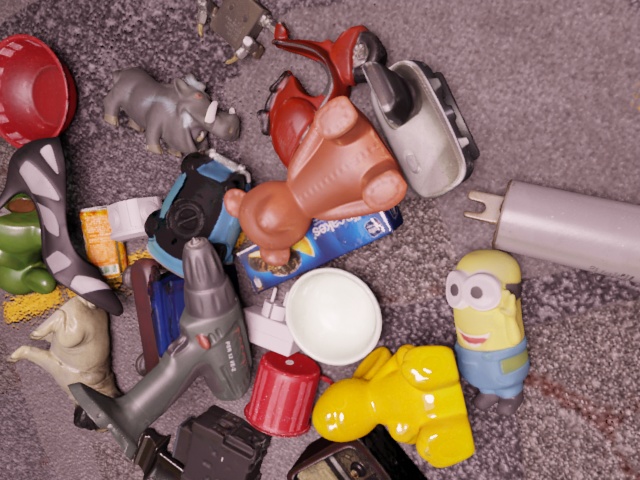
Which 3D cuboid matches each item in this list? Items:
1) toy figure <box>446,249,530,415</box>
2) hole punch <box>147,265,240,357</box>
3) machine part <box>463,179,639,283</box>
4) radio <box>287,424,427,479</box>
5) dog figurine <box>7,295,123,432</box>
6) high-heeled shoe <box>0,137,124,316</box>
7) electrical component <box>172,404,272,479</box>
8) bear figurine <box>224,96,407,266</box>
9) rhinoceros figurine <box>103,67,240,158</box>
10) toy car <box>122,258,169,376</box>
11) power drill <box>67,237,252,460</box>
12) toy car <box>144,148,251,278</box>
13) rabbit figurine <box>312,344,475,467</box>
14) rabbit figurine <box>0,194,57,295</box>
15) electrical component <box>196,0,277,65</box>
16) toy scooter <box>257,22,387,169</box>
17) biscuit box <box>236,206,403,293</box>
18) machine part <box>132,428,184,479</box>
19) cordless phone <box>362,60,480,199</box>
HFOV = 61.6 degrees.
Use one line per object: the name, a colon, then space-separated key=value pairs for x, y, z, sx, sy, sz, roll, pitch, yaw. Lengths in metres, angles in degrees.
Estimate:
toy figure: x=0.190 y=0.099 z=0.600 sx=0.082 sy=0.089 sz=0.180 roll=-7 pitch=106 yaw=27
hole punch: x=-0.165 y=0.094 z=0.723 sx=0.092 sy=0.116 sz=0.142 roll=0 pitch=101 yaw=13
machine part: x=0.270 y=-0.007 z=0.548 sx=0.243 sy=0.079 sz=0.079 roll=16 pitch=106 yaw=17
radio: x=0.079 y=0.348 z=0.694 sx=0.131 sy=0.073 sz=0.229 roll=-42 pitch=84 yaw=23
dog figurine: x=-0.345 y=0.188 z=0.828 sx=0.190 sy=0.121 sz=0.172 roll=45 pitch=116 yaw=-7
high-heeled shoe: x=-0.334 y=-0.019 z=0.745 sx=0.248 sy=0.086 sz=0.145 roll=44 pitch=74 yaw=-15
electrical component: x=-0.149 y=0.314 z=0.787 sx=0.134 sy=0.058 sz=0.114 roll=18 pitch=104 yaw=17
bear figurine: x=-0.016 y=-0.050 z=0.564 sx=0.196 sy=0.132 sz=0.120 roll=-31 pitch=94 yaw=13
rhinoceros figurine: x=-0.192 y=-0.166 z=0.707 sx=0.190 sy=0.073 sz=0.112 roll=26 pitch=98 yaw=17
toy car: x=-0.238 y=0.124 z=0.785 sx=0.089 sy=0.053 sz=0.202 roll=1 pitch=102 yaw=39
power drill: x=-0.176 y=0.132 z=0.621 sx=0.086 sy=0.207 sz=0.231 roll=21 pitch=140 yaw=37
toy car: x=-0.143 y=-0.033 z=0.691 sx=0.109 sy=0.103 sz=0.161 roll=27 pitch=96 yaw=12
rabbit figurine: x=0.076 y=0.176 z=0.616 sx=0.173 sy=0.162 sz=0.121 roll=-17 pitch=96 yaw=7
rabbit figurine: x=-0.451 y=0.018 z=0.834 sx=0.159 sy=0.121 sz=0.170 roll=25 pitch=125 yaw=7
electrical component: x=-0.104 y=-0.265 z=0.662 sx=0.102 sy=0.045 sz=0.078 roll=48 pitch=114 yaw=6
toy scooter: x=-0.018 y=-0.179 z=0.630 sx=0.135 sy=0.075 sz=0.183 roll=35 pitch=107 yaw=11
biscuit box: x=-0.001 y=-0.002 z=0.664 sx=0.203 sy=0.063 sz=0.059 roll=-26 pitch=92 yaw=24
machine part: x=-0.234 y=0.359 z=0.840 sx=0.139 sy=0.039 sz=0.084 roll=34 pitch=105 yaw=14
cordless phone: x=0.097 y=-0.112 z=0.538 sx=0.089 sy=0.184 sz=0.146 roll=-25 pitch=90 yaw=19
